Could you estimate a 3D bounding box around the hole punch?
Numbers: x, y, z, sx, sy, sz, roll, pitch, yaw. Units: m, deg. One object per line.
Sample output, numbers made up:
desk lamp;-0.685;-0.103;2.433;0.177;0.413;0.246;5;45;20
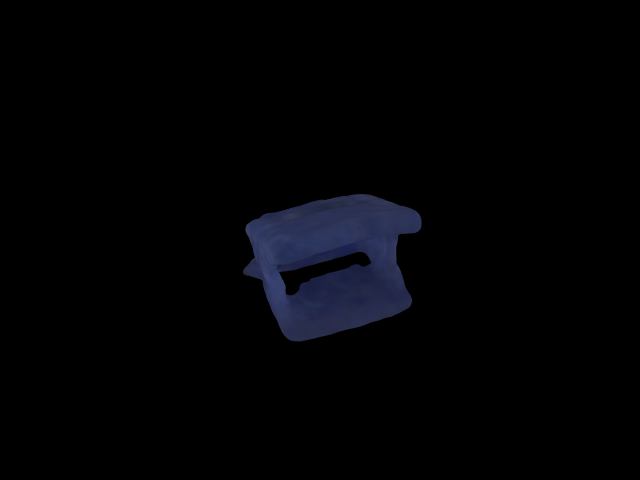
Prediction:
hole punch;0.004;0.001;0.400;0.109;0.091;0.101;-14;42;-16
